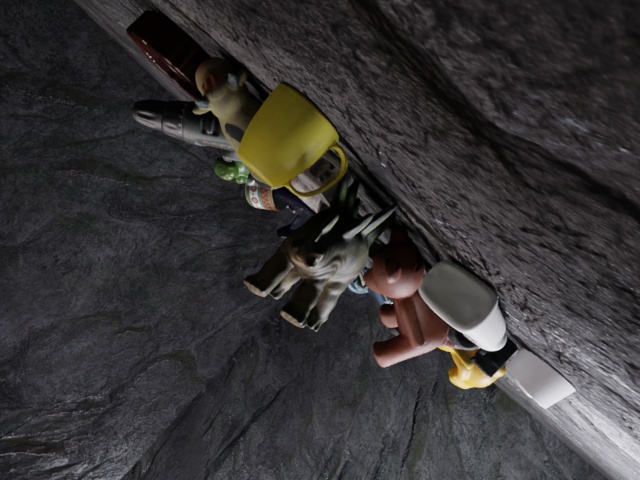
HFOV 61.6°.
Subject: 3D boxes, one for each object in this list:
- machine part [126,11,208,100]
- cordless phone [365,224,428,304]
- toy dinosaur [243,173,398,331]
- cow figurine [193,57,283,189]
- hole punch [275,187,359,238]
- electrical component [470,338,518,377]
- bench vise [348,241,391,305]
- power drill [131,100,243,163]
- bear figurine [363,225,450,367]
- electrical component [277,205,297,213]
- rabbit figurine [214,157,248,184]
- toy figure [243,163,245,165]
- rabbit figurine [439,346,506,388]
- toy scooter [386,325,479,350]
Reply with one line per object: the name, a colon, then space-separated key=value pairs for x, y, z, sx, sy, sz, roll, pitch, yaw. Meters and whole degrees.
machine part: x=-0.223 y=-0.288 z=0.865 sx=0.179 sy=0.056 sz=0.179 roll=41 pitch=178 yaw=2
cordless phone: x=0.120 y=0.022 z=0.908 sx=0.147 sy=0.089 sz=0.184 roll=42 pitch=168 yaw=46
toy dinosaur: x=0.017 y=0.019 z=0.725 sx=0.105 sy=0.198 sz=0.471 roll=41 pitch=178 yaw=5
cow figurine: x=-0.101 y=-0.155 z=0.727 sx=0.194 sy=0.085 sz=0.127 roll=56 pitch=-175 yaw=-11
hole punch: x=-0.005 y=-0.054 z=0.912 sx=0.116 sy=0.092 sz=0.142 roll=10 pitch=-159 yaw=37
electrical component: x=0.306 y=0.199 z=0.946 sx=0.048 sy=0.075 sz=0.119 roll=42 pitch=176 yaw=17
bench vise: x=0.088 y=0.044 z=1.262 sx=0.223 sy=0.129 sz=0.241 roll=49 pitch=171 yaw=-34
power drill: x=-0.164 y=-0.180 z=0.892 sx=0.232 sy=0.086 sz=0.207 roll=12 pitch=176 yaw=10
bear figurine: x=0.111 y=0.085 z=0.799 sx=0.195 sy=0.132 sz=0.120 roll=52 pitch=-145 yaw=-31
electrical component: x=-0.092 y=-0.091 z=1.027 sx=0.078 sy=0.045 sz=0.102 roll=3 pitch=-151 yaw=-40
rabbit figurine: x=-0.143 y=-0.166 z=1.284 sx=0.170 sy=0.121 sz=0.159 roll=26 pitch=178 yaw=17
toy figure: x=-0.150 y=-0.198 z=1.137 sx=0.180 sy=0.082 sz=0.089 roll=45 pitch=179 yaw=-26
rabbit figurine: x=0.306 y=0.238 z=1.161 sx=0.173 sy=0.122 sz=0.162 roll=43 pitch=174 yaw=-1
toy scooter: x=0.208 y=0.152 z=0.980 sx=0.184 sy=0.075 sz=0.135 roll=6 pitch=179 yaw=1
